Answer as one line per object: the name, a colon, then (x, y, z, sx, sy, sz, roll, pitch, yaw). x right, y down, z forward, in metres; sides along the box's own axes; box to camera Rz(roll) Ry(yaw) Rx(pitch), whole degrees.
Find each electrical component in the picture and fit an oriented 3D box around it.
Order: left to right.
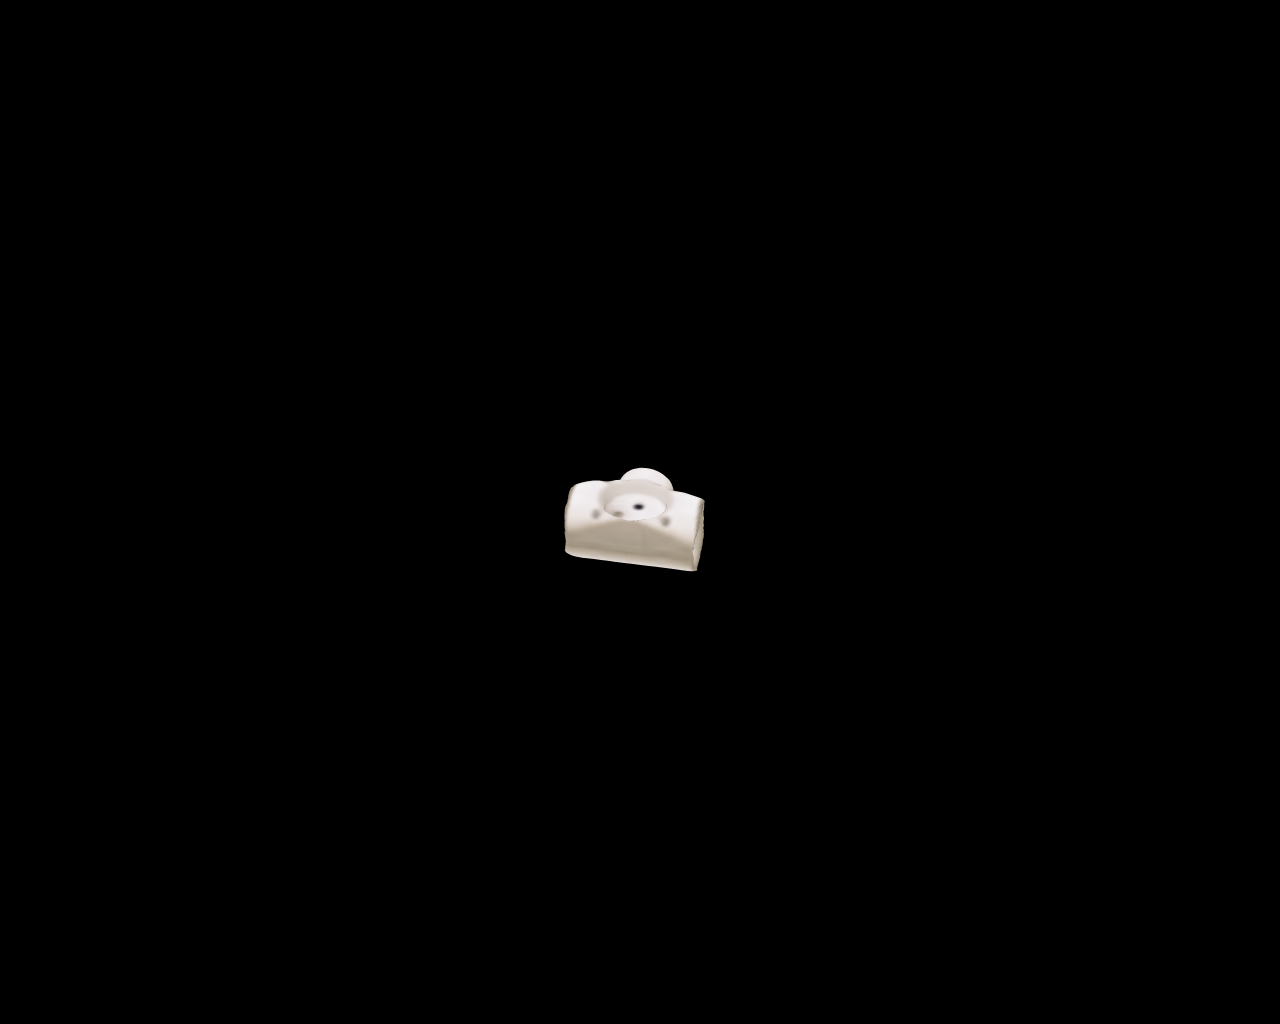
electrical component: (0.001, -0.003, 0.650, 0.077, 0.044, 0.079, 7, 40, 9)
